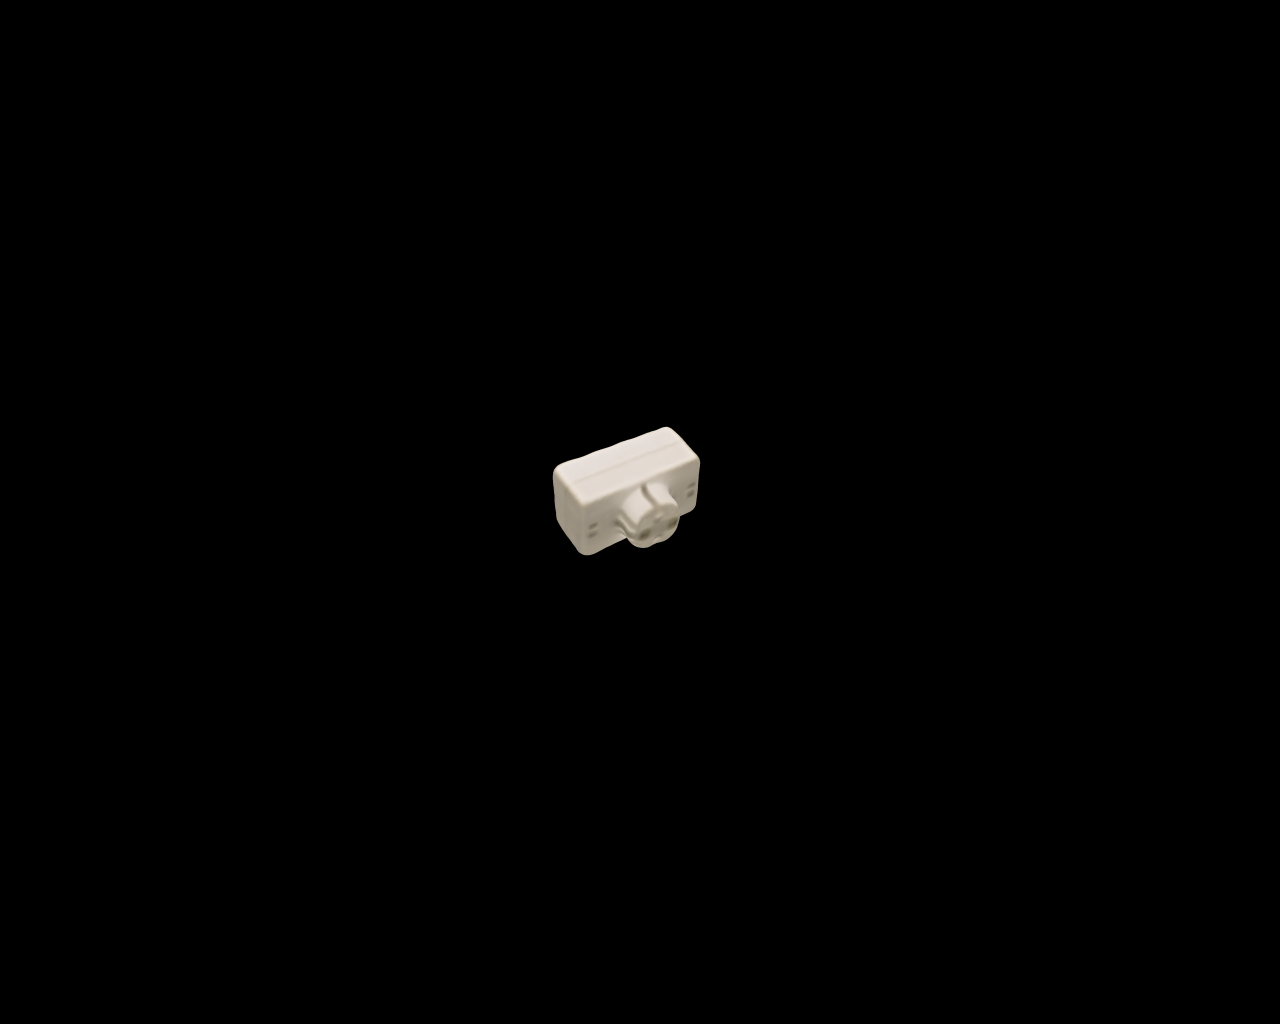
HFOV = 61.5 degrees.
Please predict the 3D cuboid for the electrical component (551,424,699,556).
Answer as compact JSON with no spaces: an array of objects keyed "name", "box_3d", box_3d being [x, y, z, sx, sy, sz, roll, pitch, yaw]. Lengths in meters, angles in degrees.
[{"name":"electrical component","box_3d":[0.001,-0.003,0.650,0.083,0.047,0.076,-22,49,-21]}]
